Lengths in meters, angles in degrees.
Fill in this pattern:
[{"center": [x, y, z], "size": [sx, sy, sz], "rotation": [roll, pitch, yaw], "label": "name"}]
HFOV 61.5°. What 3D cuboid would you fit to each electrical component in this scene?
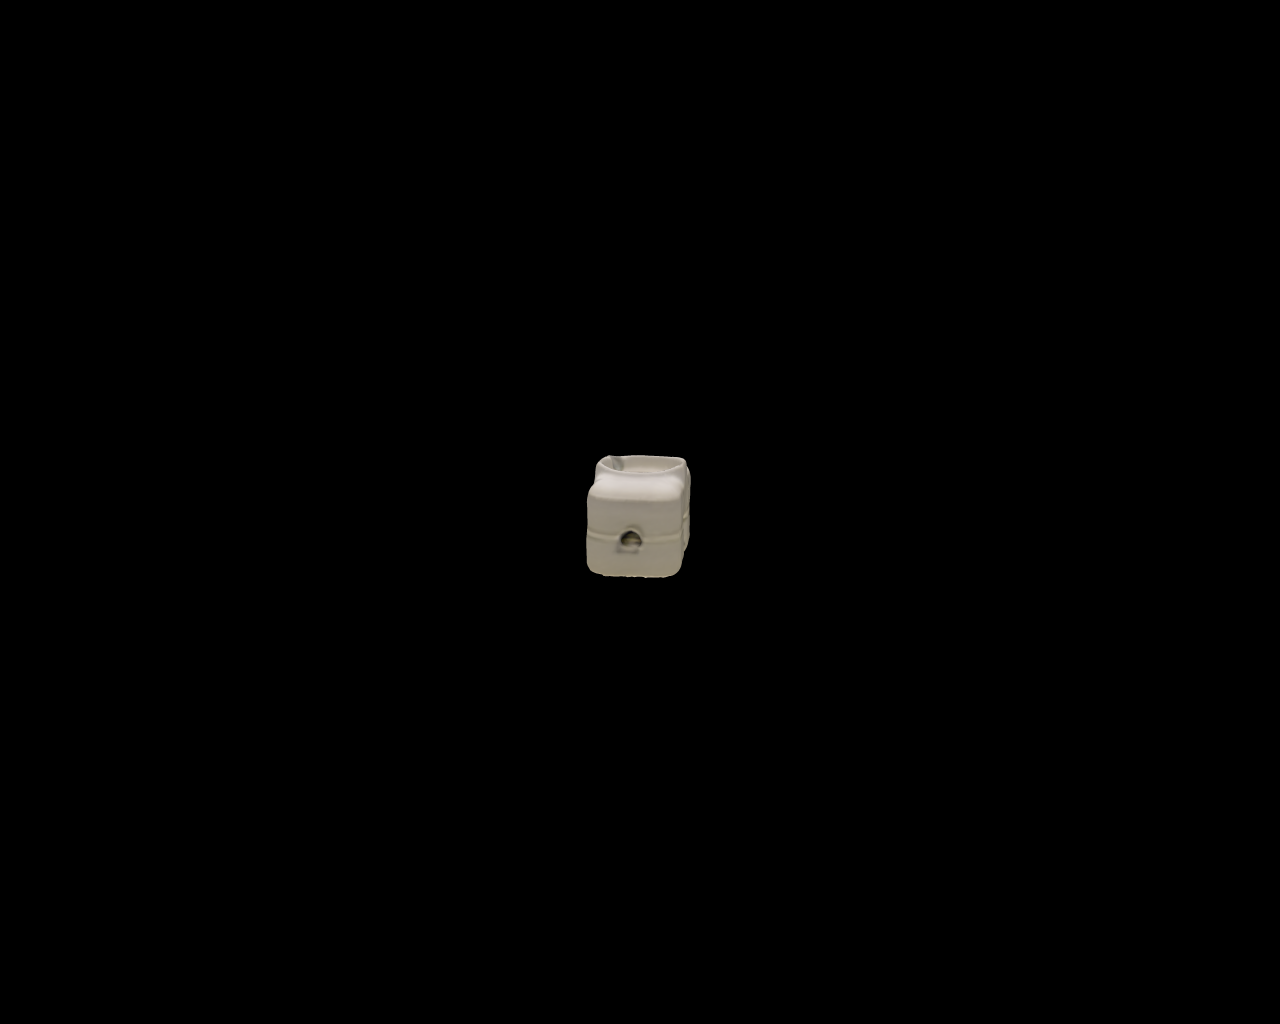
[{"center": [0.001, -0.003, 0.650], "size": [0.054, 0.059, 0.095], "rotation": [2, 14, 7], "label": "electrical component"}]
